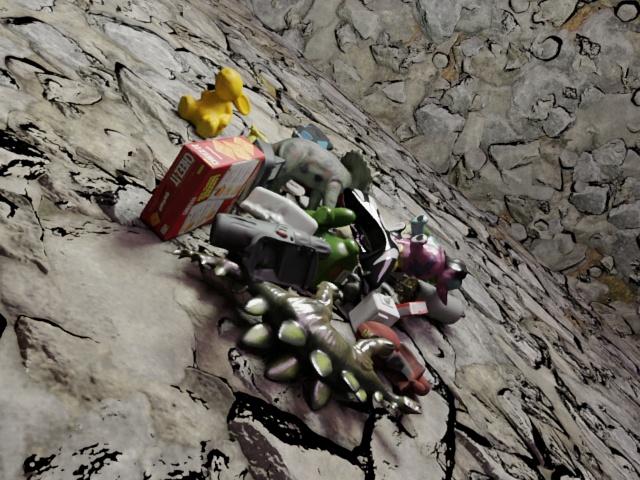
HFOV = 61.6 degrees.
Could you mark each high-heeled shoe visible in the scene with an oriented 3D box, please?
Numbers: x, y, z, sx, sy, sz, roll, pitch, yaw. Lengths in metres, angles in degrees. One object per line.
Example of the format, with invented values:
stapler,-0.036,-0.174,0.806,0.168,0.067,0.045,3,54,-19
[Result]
high-heeled shoe,0.095,-0.013,1.157,0.145,0.086,0.249,44,29,-21

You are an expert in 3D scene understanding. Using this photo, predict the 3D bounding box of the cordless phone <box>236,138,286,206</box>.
cordless phone,-0.182,-0.173,1.172,0.184,0.146,0.089,38,33,9

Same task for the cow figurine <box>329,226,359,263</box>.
cow figurine,0.049,0.004,1.280,0.127,0.085,0.195,30,22,-19

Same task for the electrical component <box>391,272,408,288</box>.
electrical component,0.177,0.087,1.384,0.102,0.045,0.078,27,-2,-35

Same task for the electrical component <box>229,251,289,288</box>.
electrical component,-0.096,0.037,1.031,0.115,0.058,0.134,52,25,21

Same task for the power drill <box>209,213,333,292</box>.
power drill,-0.063,0.014,0.890,0.232,0.086,0.207,14,15,-17

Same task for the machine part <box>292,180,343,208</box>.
machine part,0.010,-0.169,1.477,0.201,0.087,0.201,36,14,31

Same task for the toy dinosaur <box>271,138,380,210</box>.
toy dinosaur,-0.033,-0.170,1.283,0.405,0.192,0.131,26,-5,-15

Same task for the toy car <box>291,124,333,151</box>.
toy car,-0.038,-0.289,1.651,0.109,0.103,0.161,48,28,10

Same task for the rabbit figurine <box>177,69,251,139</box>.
rabbit figurine,-0.245,-0.348,1.355,0.122,0.173,0.162,46,27,22

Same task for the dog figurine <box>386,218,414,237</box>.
dog figurine,0.200,0.015,1.504,0.190,0.121,0.172,1,39,-36

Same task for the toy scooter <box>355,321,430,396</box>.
toy scooter,0.142,0.229,0.996,0.184,0.075,0.135,45,1,-1

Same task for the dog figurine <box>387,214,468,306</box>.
dog figurine,0.238,0.063,1.275,0.219,0.192,0.108,57,25,-29

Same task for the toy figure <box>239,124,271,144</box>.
toy figure,-0.153,-0.223,1.389,0.180,0.082,0.089,49,4,37

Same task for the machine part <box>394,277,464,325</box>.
machine part,0.284,0.157,1.370,0.243,0.079,0.079,25,27,-30

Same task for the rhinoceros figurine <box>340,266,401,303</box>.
rhinoceros figurine,0.109,0.105,1.204,0.112,0.073,0.190,47,23,12

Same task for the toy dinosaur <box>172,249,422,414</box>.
toy dinosaur,-0.028,0.147,0.883,0.471,0.105,0.198,37,26,5

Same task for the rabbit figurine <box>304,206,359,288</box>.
rabbit figurine,-0.002,-0.003,1.128,0.121,0.159,0.170,0,45,-45

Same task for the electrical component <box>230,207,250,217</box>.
electrical component,-0.164,-0.031,1.096,0.063,0.021,0.094,32,25,-18
